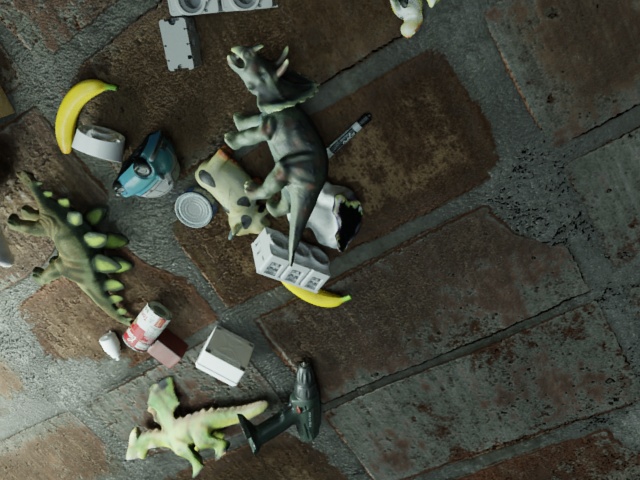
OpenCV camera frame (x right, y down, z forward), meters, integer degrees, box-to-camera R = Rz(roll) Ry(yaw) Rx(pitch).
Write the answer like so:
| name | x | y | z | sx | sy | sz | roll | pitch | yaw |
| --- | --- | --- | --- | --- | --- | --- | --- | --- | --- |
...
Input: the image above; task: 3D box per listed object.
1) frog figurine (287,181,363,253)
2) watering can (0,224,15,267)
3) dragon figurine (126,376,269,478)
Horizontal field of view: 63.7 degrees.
| name | x | y | z | sx | sy | sz | roll | pitch | yaw |
| --- | --- | --- | --- | --- | --- | --- | --- | --- | --- |
| frog figurine | 0.003 | -0.053 | 1.060 | 0.160 | 0.125 | 0.135 | 13 | 131 | 42 |
| watering can | -0.710 | -0.089 | 1.065 | 0.350 | 0.105 | 0.221 | 23 | 114 | 35 |
| dragon figurine | -0.346 | 0.460 | 1.336 | 0.407 | 0.123 | 0.242 | -43 | 95 | 13 |
